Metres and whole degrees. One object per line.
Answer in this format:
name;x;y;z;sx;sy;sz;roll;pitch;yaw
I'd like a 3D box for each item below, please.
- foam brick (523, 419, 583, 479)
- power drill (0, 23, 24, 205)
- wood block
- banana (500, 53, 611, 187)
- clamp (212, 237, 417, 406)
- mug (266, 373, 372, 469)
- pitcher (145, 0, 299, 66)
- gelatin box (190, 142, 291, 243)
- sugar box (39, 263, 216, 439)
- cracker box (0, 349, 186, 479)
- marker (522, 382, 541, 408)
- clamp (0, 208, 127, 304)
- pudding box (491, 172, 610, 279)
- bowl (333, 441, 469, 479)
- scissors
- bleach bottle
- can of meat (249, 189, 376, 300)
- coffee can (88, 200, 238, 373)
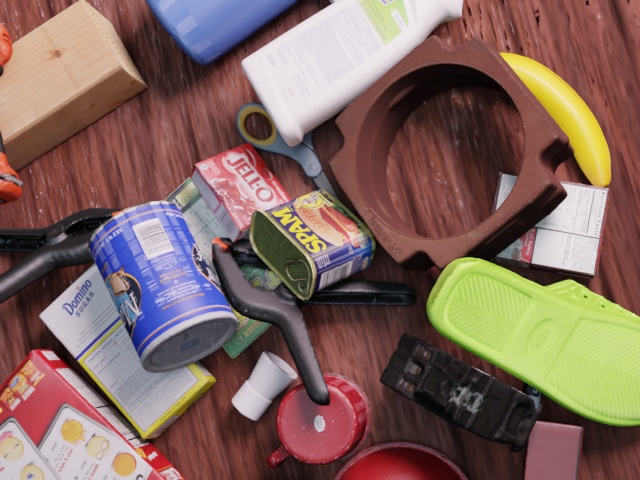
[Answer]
foam brick;0.225;0.216;1.040;0.051;0.053;0.078;6;84;9
power drill;-0.386;-0.115;1.074;0.184;0.057;0.188;-16;81;7
wood block;-0.304;-0.154;1.141;0.206;0.090;0.091;-31;80;5
banana;0.227;-0.135;1.086;0.198;0.037;0.070;37;114;13
clamp;-0.018;0.054;1.074;0.210;0.036;0.164;37;57;22
mug;-0.007;0.187;1.064;0.117;0.081;0.093;-38;80;3
pitcher;-0.065;-0.300;1.108;0.243;0.149;0.145;-37;96;7
gelatin box;-0.081;-0.051;1.104;0.073;0.030;0.089;-26;74;-33
sugar box;-0.202;0.114;1.121;0.093;0.048;0.176;-43;77;1
cracker box;-0.265;0.243;1.105;0.214;0.072;0.164;42;93;9
marker;0.219;0.111;1.068;0.020;0.020;0.121;10;86;10
clamp;-0.283;0.002;1.135;0.171;0.039;0.120;-22;42;-10
pudding box;0.227;-0.015;1.070;0.113;0.039;0.090;10;85;10
bowl;0.079;0.283;1.048;0.162;0.055;0.162;0;88;6
scissors;-0.027;-0.077;1.128;0.096;0.016;0.202;-15;82;9
bleach bottle;0.051;-0.200;1.069;0.251;0.068;0.102;-30;81;3
can of meat;-0.007;0.001;1.062;0.083;0.057;0.102;-23;52;-32
coffee can;-0.157;0.047;1.063;0.103;0.102;0.140;-31;69;5
